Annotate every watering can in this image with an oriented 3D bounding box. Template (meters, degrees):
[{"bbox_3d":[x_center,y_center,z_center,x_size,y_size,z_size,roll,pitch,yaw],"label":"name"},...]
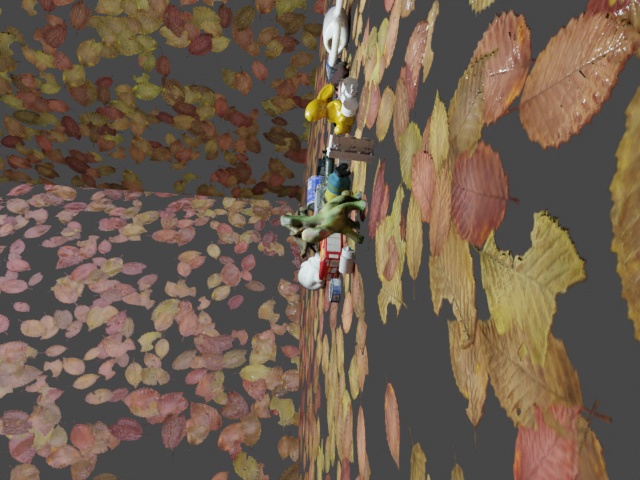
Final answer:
[{"bbox_3d":[0.069,-0.872,2.058,0.339,0.104,0.230,99,174,-46],"label":"watering can"}]

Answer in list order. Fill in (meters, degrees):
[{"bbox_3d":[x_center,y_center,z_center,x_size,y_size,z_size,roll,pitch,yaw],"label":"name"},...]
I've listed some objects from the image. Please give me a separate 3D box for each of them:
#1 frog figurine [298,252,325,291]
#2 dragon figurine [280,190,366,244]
[{"bbox_3d":[-0.026,0.141,2.291,0.140,0.123,0.156,50,137,32],"label":"frog figurine"},{"bbox_3d":[0.005,-0.077,1.521,0.416,0.243,0.120,-108,17,-70],"label":"dragon figurine"}]
